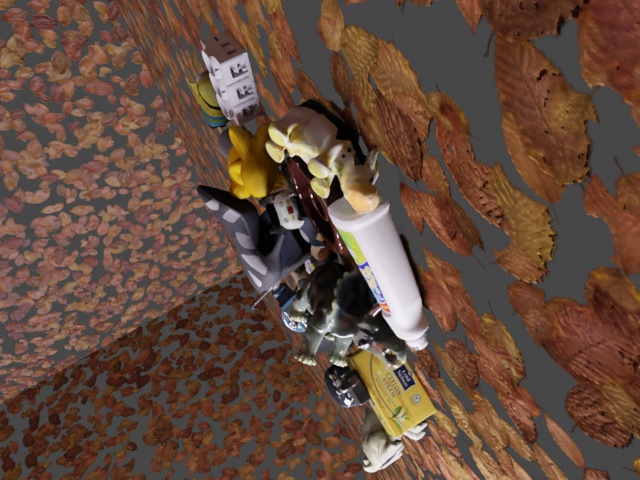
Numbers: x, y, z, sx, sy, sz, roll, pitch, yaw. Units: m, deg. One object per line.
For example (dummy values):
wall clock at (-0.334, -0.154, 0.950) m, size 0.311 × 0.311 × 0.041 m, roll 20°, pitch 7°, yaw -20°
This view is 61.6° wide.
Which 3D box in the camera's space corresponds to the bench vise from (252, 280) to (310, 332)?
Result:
bench vise at (-0.081, 0.187, 1.569) m, size 0.223 × 0.129 × 0.241 m, roll 37°, pitch 179°, yaw -16°

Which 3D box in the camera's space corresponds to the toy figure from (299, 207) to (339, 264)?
toy figure at (-0.001, -0.005, 1.042) m, size 0.154 × 0.058 × 0.064 m, roll 70°, pitch -157°, yaw -43°

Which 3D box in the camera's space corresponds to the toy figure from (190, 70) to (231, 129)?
toy figure at (-0.232, -0.312, 1.217) m, size 0.089 × 0.082 × 0.180 m, roll 45°, pitch 159°, yaw 10°

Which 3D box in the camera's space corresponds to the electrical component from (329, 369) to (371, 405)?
electrical component at (0.055, 0.276, 1.006) m, size 0.078 × 0.045 × 0.102 m, roll 61°, pitch 168°, yaw 8°

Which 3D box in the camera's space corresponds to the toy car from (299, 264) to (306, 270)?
toy car at (-0.044, 0.100, 1.445) m, size 0.202 × 0.053 × 0.089 m, roll 60°, pitch -177°, yaw 0°

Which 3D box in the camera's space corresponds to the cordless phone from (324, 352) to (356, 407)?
cordless phone at (0.073, 0.276, 1.155) m, size 0.088 × 0.147 × 0.184 m, roll 67°, pitch 167°, yaw -3°

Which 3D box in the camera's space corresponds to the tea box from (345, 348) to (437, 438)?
tea box at (0.133, 0.275, 1.029) m, size 0.169 × 0.098 × 0.068 m, roll 57°, pitch 168°, yaw 8°

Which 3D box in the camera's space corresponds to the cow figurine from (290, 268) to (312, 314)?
cow figurine at (-0.001, 0.153, 1.335) m, size 0.127 × 0.085 × 0.194 m, roll 48°, pitch 159°, yaw 51°

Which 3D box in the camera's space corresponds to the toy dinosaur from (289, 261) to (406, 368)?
toy dinosaur at (0.025, 0.109, 1.000) m, size 0.131 × 0.192 × 0.405 m, roll 21°, pitch -168°, yaw -21°

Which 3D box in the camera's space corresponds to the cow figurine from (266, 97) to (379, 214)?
cow figurine at (0.020, -0.107, 0.674) m, size 0.167 × 0.098 × 0.068 m, roll 39°, pitch 157°, yaw 11°

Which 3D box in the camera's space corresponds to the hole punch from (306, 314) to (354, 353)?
hole punch at (0.026, 0.200, 1.236) m, size 0.115 × 0.142 × 0.092 m, roll 120°, pitch 146°, yaw -61°

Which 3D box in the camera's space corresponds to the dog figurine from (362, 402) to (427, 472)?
dog figurine at (0.118, 0.383, 1.182) m, size 0.191 × 0.172 × 0.121 m, roll 45°, pitch 151°, yaw 30°

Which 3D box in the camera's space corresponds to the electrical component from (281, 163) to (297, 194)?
electrical component at (-0.054, -0.123, 1.059) m, size 0.063 × 0.021 × 0.094 m, roll 63°, pitch 168°, yaw -8°

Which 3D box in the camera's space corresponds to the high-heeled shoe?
high-heeled shoe at (-0.177, -0.003, 1.131) m, size 0.249 × 0.145 × 0.086 m, roll 33°, pitch -158°, yaw 14°

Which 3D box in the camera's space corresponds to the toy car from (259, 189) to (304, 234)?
toy car at (-0.072, -0.052, 0.994) m, size 0.202 × 0.056 × 0.073 m, roll -177°, pitch 68°, yaw -79°

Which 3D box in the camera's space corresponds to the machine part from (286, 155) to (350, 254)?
machine part at (0.010, -0.066, 0.854) m, size 0.179 × 0.056 × 0.179 m, roll 57°, pitch 168°, yaw 19°

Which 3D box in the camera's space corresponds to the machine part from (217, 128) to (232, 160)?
machine part at (-0.183, -0.209, 1.257) m, size 0.243 × 0.079 × 0.079 m, roll 44°, pitch 159°, yaw 57°

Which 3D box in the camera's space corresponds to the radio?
radio at (-0.093, 0.007, 1.188) m, size 0.229 × 0.073 × 0.131 m, roll -38°, pitch 77°, yaw 51°

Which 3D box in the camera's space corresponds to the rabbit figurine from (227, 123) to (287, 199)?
rabbit figurine at (-0.122, -0.149, 1.066) m, size 0.173 × 0.122 × 0.162 m, roll -113°, pitch 20°, yaw -63°
